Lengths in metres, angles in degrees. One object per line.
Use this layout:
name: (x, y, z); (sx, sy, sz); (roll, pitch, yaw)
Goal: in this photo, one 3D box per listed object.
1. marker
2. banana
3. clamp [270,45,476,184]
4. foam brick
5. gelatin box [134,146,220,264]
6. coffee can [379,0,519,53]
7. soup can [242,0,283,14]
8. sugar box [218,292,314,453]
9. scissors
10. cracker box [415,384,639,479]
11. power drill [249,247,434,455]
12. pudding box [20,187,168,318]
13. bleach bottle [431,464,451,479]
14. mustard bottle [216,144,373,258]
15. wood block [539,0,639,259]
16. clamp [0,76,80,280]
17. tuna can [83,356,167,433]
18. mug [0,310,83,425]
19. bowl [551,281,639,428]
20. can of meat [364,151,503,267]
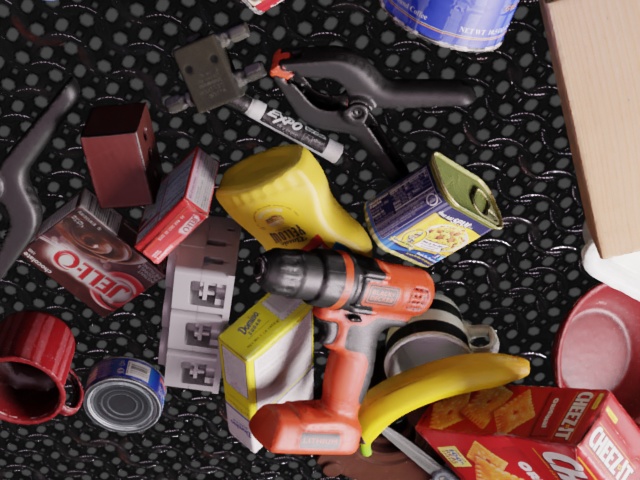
marker: (-0.035, -0.103, 0.933); (0.121, 0.020, 0.020); (27, 124, -17)
banana: (0.099, 0.145, 1.009); (0.198, 0.037, 0.069); (-30, 138, 25)
clamp: (0.043, -0.122, 0.904); (0.171, 0.039, 0.120); (29, 123, -23)
foam brick: (-0.173, -0.074, 0.940); (0.051, 0.053, 0.078); (-4, 128, 5)
gelatin box: (-0.126, -0.031, 0.947); (0.030, 0.089, 0.073); (37, 120, -23)
coffee can: (0.113, -0.225, 0.783); (0.102, 0.103, 0.140); (14, 127, -9)
soup can: (-0.019, -0.226, 0.809); (0.102, 0.068, 0.068); (-26, 122, 19)
sugar box: (-0.050, 0.126, 1.040); (0.048, 0.093, 0.176); (37, 149, 23)
scissors: (0.125, 0.266, 1.136); (0.201, 0.016, 0.096); (27, 118, -13)
cracker box: (0.216, 0.213, 1.004); (0.164, 0.072, 0.214); (49, 153, -21)
power drill: (0.001, 0.098, 0.947); (0.184, 0.057, 0.188); (10, 108, -33)
pudding box: (-0.213, 0.013, 1.016); (0.090, 0.039, 0.113); (-33, 119, 26)
bleach bottle: (0.197, 0.256, 1.173); (0.102, 0.068, 0.251); (39, 117, -24)
mustard bottle: (-0.007, 0.002, 0.986); (0.096, 0.058, 0.191); (-17, 127, 29)
wood block: (0.240, -0.103, 0.841); (0.091, 0.090, 0.206); (-14, 107, 11)
clamp: (-0.286, -0.058, 0.949); (0.164, 0.036, 0.210); (-1, 115, 2)
tuna can: (-0.208, 0.165, 1.135); (0.086, 0.033, 0.086); (1, 127, 1)
mug: (-0.287, 0.132, 1.082); (0.093, 0.081, 0.117); (-37, 118, 26)
bowl: (0.282, 0.113, 1.036); (0.161, 0.055, 0.162); (0, 91, -21)
can of meat: (0.100, -0.023, 0.951); (0.084, 0.057, 0.101); (-33, 146, 26)
